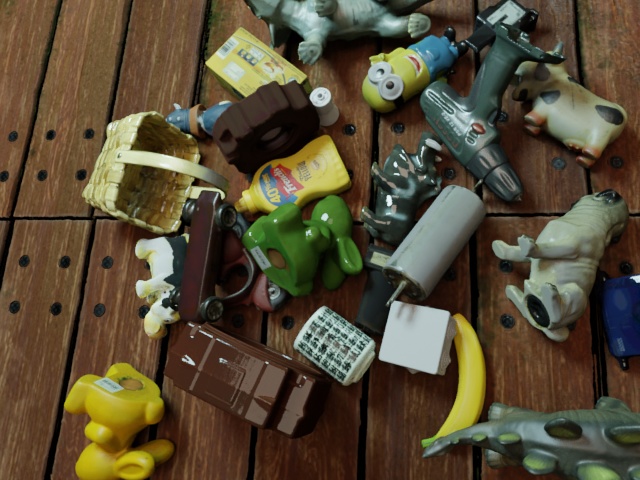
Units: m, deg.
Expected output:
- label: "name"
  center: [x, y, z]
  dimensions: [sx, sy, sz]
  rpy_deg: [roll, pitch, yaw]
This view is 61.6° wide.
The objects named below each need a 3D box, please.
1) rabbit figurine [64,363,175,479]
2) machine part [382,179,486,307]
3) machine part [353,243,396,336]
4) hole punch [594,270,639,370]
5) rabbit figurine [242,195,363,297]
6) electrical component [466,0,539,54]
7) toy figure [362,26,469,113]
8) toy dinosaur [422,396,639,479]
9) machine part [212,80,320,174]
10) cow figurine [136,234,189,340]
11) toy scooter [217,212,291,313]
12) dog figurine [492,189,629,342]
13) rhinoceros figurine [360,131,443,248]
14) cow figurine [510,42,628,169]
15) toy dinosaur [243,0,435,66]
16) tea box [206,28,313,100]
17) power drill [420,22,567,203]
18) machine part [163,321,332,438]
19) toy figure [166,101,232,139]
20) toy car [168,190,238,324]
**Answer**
- label: "rabbit figurine"
  center: [-0.302, 0.296, 0.814]
  dimensions: [0.162, 0.122, 0.173]
  rpy_deg: [25, 95, 7]
- label: "machine part"
  center: [0.169, 0.003, 0.789]
  dimensions: [0.079, 0.079, 0.243]
  rpy_deg: [33, 71, 17]
- label: "machine part"
  center: [0.091, 0.077, 0.823]
  dimensions: [0.084, 0.039, 0.139]
  rpy_deg: [15, 76, 6]
- label: "hole punch"
  center: [0.446, 0.100, 0.723]
  dimensions: [0.116, 0.092, 0.142]
  rpy_deg: [-9, 77, 12]
- label: "rabbit figurine"
  center: [-0.002, -0.002, 0.815]
  dimensions: [0.170, 0.121, 0.159]
  rpy_deg: [-36, 88, -36]
- label: "electrical component"
  center: [0.296, -0.347, 0.896]
  dimensions: [0.119, 0.047, 0.075]
  rpy_deg: [-45, 71, -3]
- label: "toy figure"
  center: [0.155, -0.275, 0.888]
  dimensions: [0.180, 0.089, 0.082]
  rpy_deg: [-33, 57, -8]
- label: "toy dinosaur"
  center: [0.360, 0.249, 0.637]
  dimensions: [0.472, 0.198, 0.105]
  rpy_deg: [-4, 79, 6]
- label: "machine part"
  center: [-0.081, -0.175, 0.859]
  dimensions: [0.179, 0.179, 0.056]
  rpy_deg: [-32, 75, 1]
- label: "cow figurine"
  center: [-0.243, 0.074, 0.875]
  dimensions: [0.098, 0.068, 0.167]
  rpy_deg: [-9, 74, 2]
- label: "toy scooter"
  center: [-0.142, 0.053, 0.857]
  dimensions: [0.135, 0.075, 0.184]
  rpy_deg: [-33, 76, 2]
- label: "dog figurine"
  center: [0.368, 0.032, 0.755]
  dimensions: [0.191, 0.121, 0.172]
  rpy_deg: [-19, 99, -11]
- label: "rhinoceros figurine"
  center: [0.133, -0.083, 0.840]
  dimensions: [0.112, 0.073, 0.190]
  rpy_deg: [19, 79, 17]
- label: "cow figurine"
  center: [0.374, -0.214, 0.825]
  dimensions: [0.195, 0.085, 0.127]
  rpy_deg: [41, 91, 20]
- label: "toy dinosaur"
  center: [0.057, -0.392, 0.915]
  dimensions: [0.405, 0.131, 0.192]
  rpy_deg: [-8, 35, -7]
- label: "tea box"
  center: [-0.105, -0.281, 0.944]
  dimensions: [0.170, 0.068, 0.098]
  rpy_deg: [43, 86, 18]
- label: "power drill"
  center: [0.269, -0.198, 0.803]
  dimensions: [0.086, 0.207, 0.232]
  rpy_deg: [-15, 54, -39]
- label: "machine part"
  center: [-0.092, 0.187, 0.740]
  dimensions: [0.201, 0.201, 0.087]
  rpy_deg: [21, 78, 16]
- label: "toy figure"
  center: [-0.195, -0.208, 0.947]
  dimensions: [0.155, 0.057, 0.064]
  rpy_deg: [2, 59, 16]
- label: "toy car"
  center: [-0.172, 0.027, 0.803]
  dimensions: [0.089, 0.053, 0.202]
  rpy_deg: [8, 88, 39]
